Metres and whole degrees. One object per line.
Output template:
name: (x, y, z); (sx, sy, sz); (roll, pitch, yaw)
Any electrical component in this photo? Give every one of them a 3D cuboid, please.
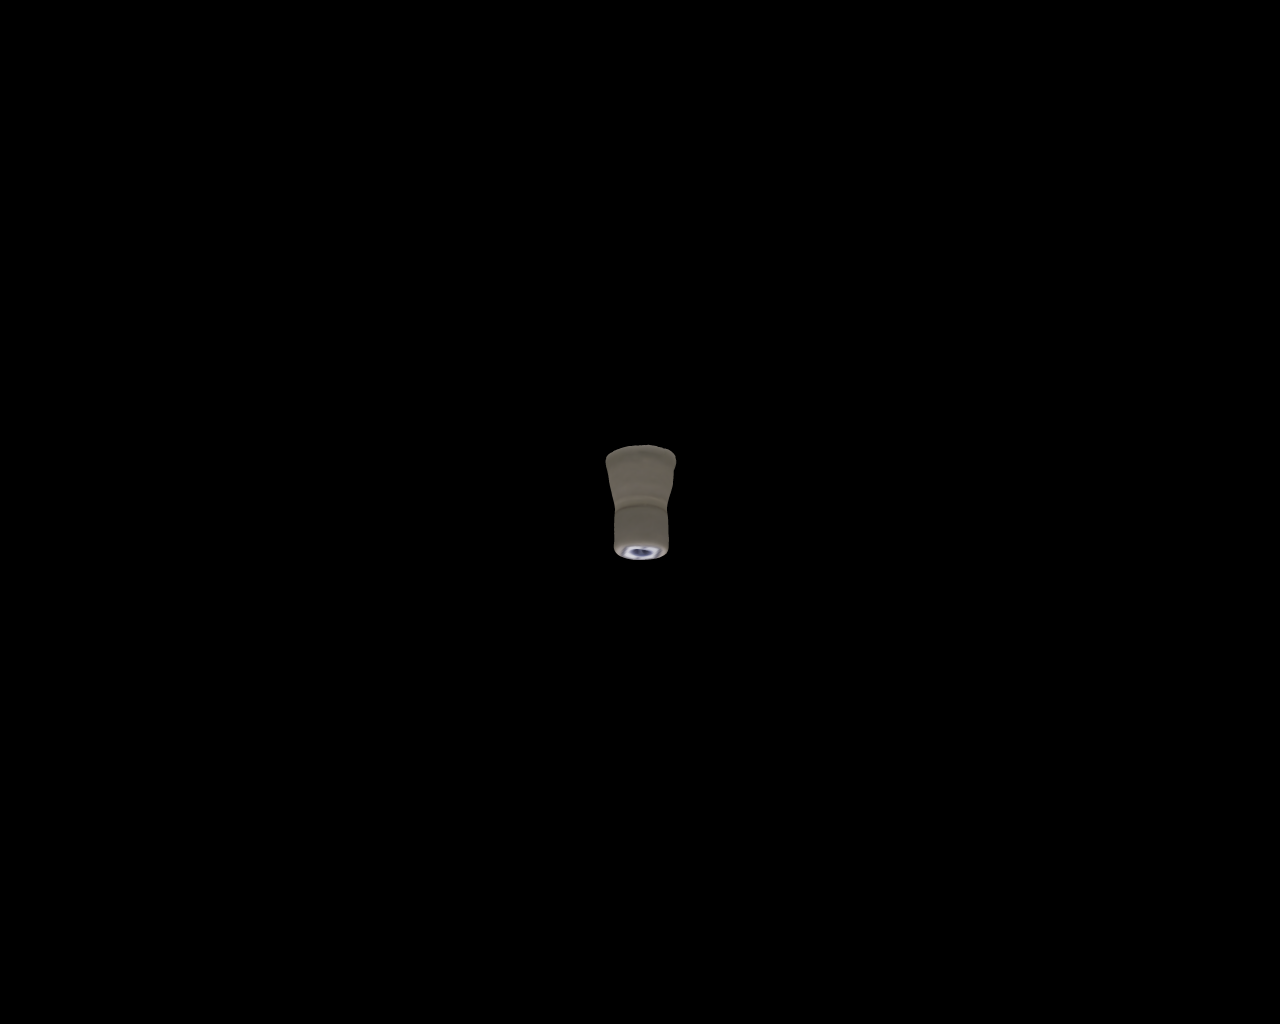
electrical component: (0.001, -0.003, 0.650); (0.044, 0.065, 0.044); (0, -22, 0)
